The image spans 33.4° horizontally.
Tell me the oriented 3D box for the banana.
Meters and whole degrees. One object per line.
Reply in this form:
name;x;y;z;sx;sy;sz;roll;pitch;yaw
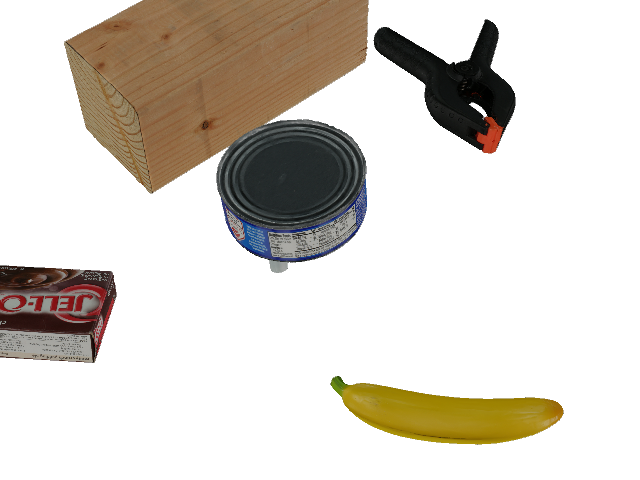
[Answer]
banana;0.104;0.139;0.881;0.198;0.037;0.069;8;29;4

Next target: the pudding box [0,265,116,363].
pudding box;-0.241;0.063;0.923;0.113;0.039;0.090;1;32;1

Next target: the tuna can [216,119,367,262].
tuna can;-0.015;-0.029;0.617;0.086;0.086;0.034;0;-41;6

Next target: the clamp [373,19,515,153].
clamp;0.114;-0.143;0.951;0.120;0.039;0.171;-5;44;-3

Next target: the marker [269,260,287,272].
marker;-0.051;-0.021;1.109;0.020;0.121;0.020;-6;32;3

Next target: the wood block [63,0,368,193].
wood block;-0.070;-0.138;0.786;0.205;0.090;0.091;-34;-30;-23
